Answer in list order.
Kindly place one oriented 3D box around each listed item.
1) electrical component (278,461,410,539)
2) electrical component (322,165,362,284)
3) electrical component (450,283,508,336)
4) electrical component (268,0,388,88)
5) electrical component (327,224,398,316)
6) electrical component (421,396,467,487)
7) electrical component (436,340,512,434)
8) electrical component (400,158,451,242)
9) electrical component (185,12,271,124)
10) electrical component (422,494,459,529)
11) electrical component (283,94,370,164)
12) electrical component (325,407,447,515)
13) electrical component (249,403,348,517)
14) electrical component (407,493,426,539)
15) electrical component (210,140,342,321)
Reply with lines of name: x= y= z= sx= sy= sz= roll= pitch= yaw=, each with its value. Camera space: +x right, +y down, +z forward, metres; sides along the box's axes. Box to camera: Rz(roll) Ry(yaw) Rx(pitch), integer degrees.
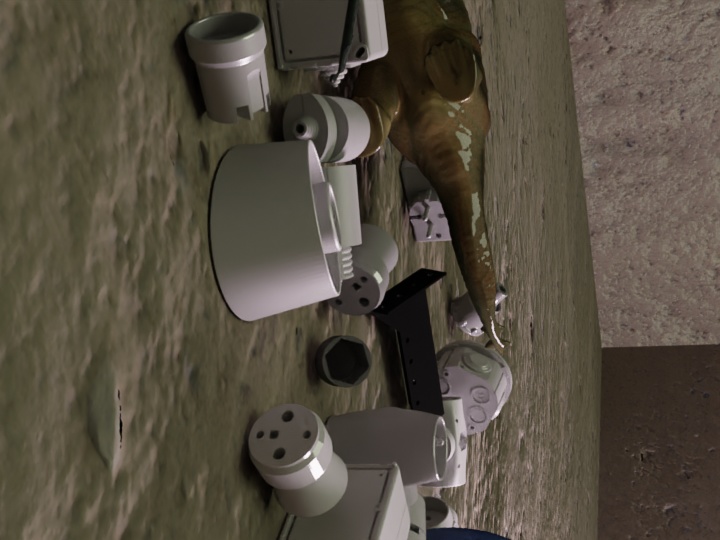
electrical component: x=-0.009 y=0.170 z=0.657 sx=0.096 sy=0.062 sz=0.061 roll=-67 pitch=150 yaw=-57
electrical component: x=-0.021 y=-0.025 z=0.684 sx=0.043 sy=0.043 sz=0.081 roll=-23 pitch=109 yaw=-73
electrical component: x=0.131 y=0.038 z=1.152 sx=0.048 sy=0.062 sz=0.048 roll=31 pitch=35 yaw=-25
electrical component: x=-0.019 y=-0.165 z=0.682 sx=0.061 sy=0.062 sz=0.096 roll=-46 pitch=131 yaw=-69
electrical component: x=0.000 y=0.000 z=0.750 sx=0.055 sy=0.045 sz=0.045 roll=-67 pitch=150 yaw=-55
electrical component: x=0.067 y=0.155 z=0.958 sx=0.079 sy=0.043 sz=0.077 roll=3 pitch=85 yaw=-74
electrical component: x=0.100 y=0.111 z=1.018 sx=0.051 sy=0.080 sz=0.080 roll=-52 pitch=137 yaw=-58
electrical component: x=0.066 y=-0.059 z=0.986 sx=0.075 sy=0.047 sz=0.083 roll=-72 pitch=154 yaw=-51
electrical component: x=-0.066 y=-0.103 z=0.552 sx=0.040 sy=0.040 sz=0.046 roll=-71 pitch=158 yaw=-53
electrical component: x=0.065 y=0.228 z=0.933 sx=0.079 sy=0.044 sz=0.077 roll=-67 pitch=149 yaw=-59
electrical component: x=-0.025 y=-0.089 z=0.682 sx=0.081 sy=0.043 sz=0.043 roll=-23 pitch=109 yaw=-73
electrical component: x=0.020 y=0.138 z=0.736 sx=0.044 sy=0.077 sz=0.079 roll=-45 pitch=131 yaw=-69
electrical component: x=-0.035 y=0.108 z=0.609 sx=0.055 sy=0.045 sz=0.045 roll=68 pitch=24 yaw=-47
electrical component: x=0.021 y=0.187 z=0.776 sx=0.055 sy=0.055 sz=0.047 roll=69 pitch=21 yaw=-47
electrical component: x=-0.045 y=-0.024 z=0.608 sx=0.099 sy=0.064 sz=0.099 roll=-10 pitch=90 yaw=-86
